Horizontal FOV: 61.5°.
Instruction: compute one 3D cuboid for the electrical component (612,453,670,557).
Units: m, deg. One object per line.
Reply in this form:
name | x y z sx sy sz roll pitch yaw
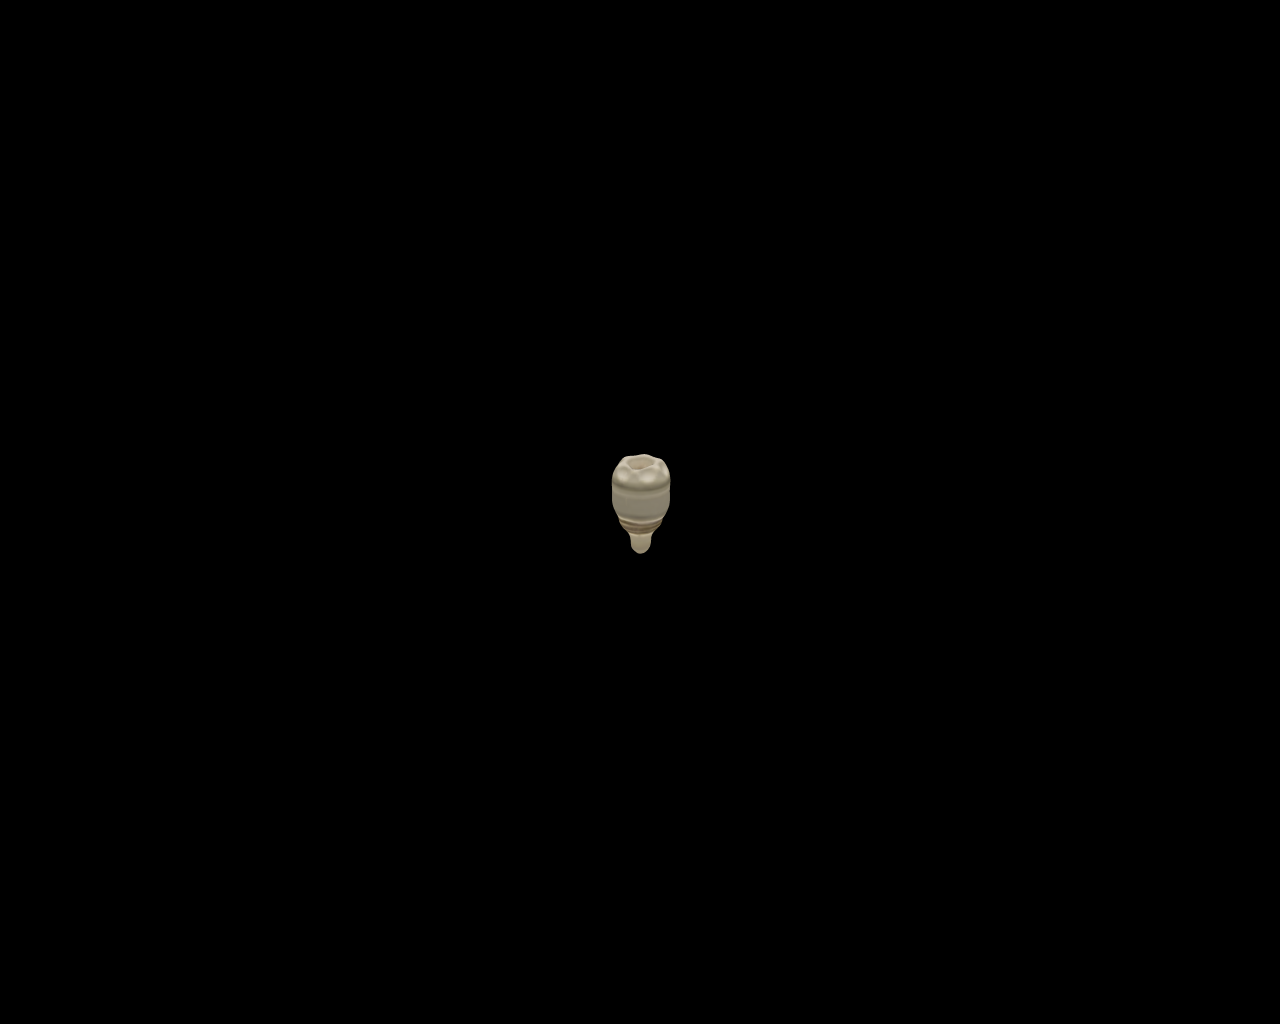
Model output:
electrical component | 0.001 -0.003 0.650 0.035 0.061 0.035 0 24 0
